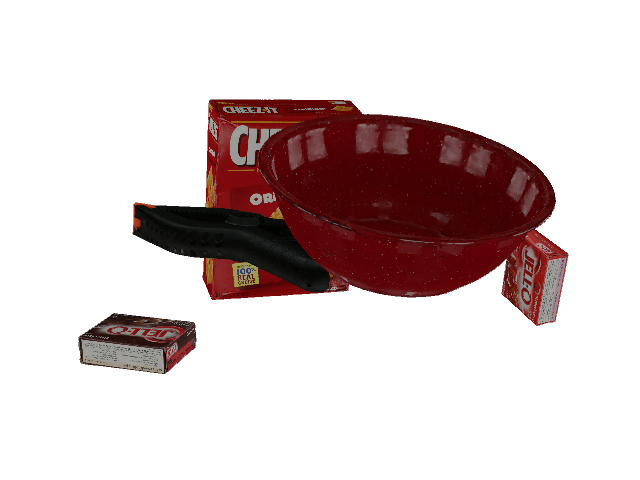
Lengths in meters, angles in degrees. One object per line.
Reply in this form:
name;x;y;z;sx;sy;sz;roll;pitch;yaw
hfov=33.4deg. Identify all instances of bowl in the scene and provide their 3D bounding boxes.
bowl;0.044;-0.015;0.588;0.162;0.055;0.162;6;27;-3

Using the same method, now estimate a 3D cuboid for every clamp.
clamp;-0.058;0.000;0.833;0.210;0.036;0.164;8;12;14

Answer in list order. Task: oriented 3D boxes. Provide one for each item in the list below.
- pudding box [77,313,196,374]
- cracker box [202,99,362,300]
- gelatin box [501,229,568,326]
pudding box;-0.216;0.121;1.264;0.114;0.039;0.090;3;14;16
cracker box;-0.043;-0.044;1.183;0.164;0.214;0.072;-2;24;-16
gelatin box;0.236;0.038;1.184;0.030;0.089;0.073;-9;30;-22
